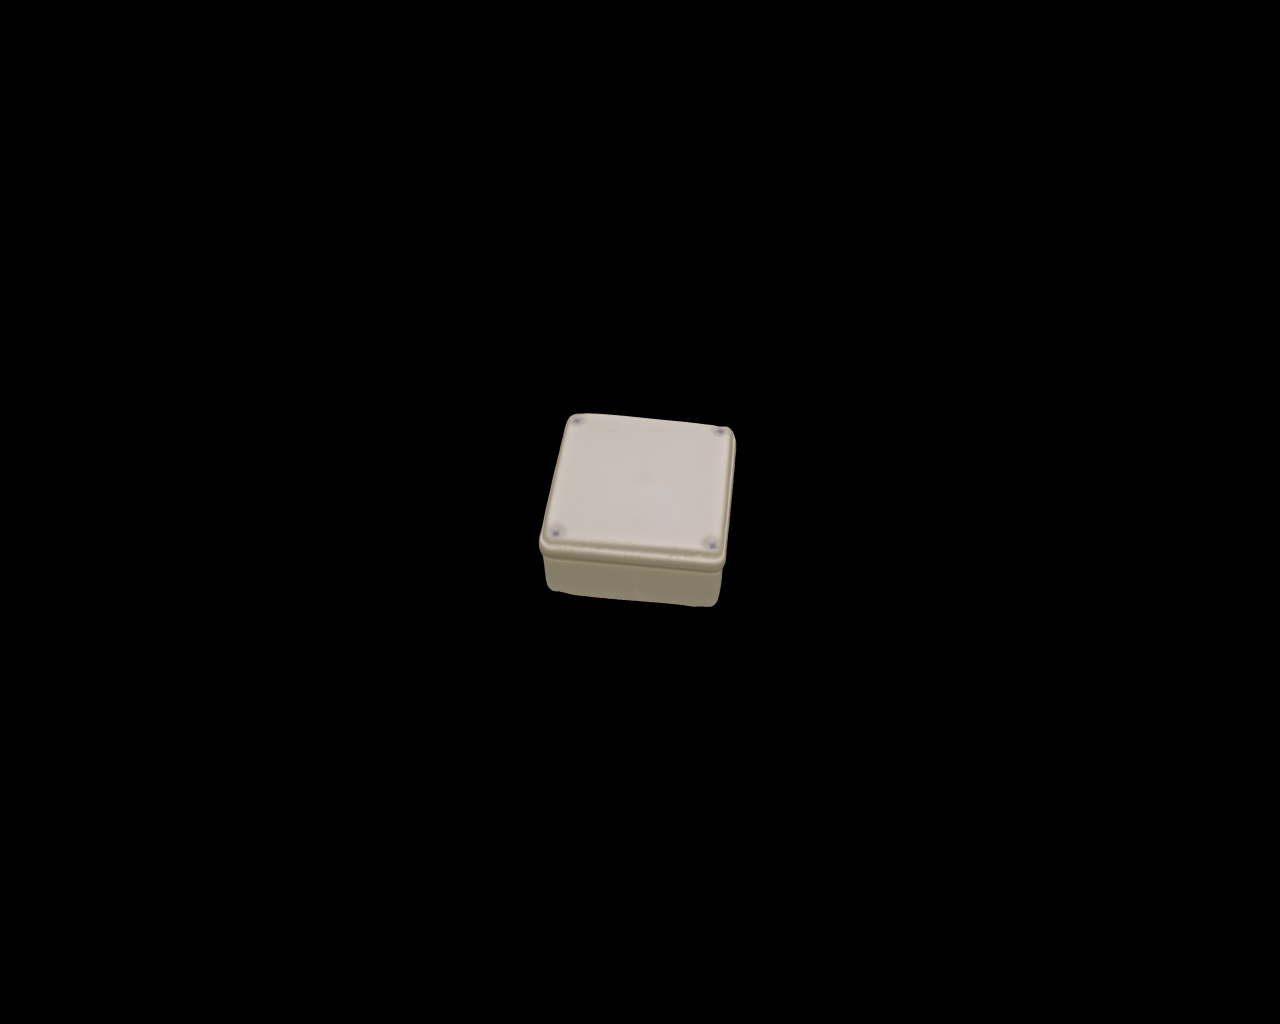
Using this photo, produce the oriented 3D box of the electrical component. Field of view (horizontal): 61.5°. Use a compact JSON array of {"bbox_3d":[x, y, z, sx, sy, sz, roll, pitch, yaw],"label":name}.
[{"bbox_3d":[0.001,-0.003,0.650,0.109,0.109,0.056,5,-39,4],"label":"electrical component"}]
